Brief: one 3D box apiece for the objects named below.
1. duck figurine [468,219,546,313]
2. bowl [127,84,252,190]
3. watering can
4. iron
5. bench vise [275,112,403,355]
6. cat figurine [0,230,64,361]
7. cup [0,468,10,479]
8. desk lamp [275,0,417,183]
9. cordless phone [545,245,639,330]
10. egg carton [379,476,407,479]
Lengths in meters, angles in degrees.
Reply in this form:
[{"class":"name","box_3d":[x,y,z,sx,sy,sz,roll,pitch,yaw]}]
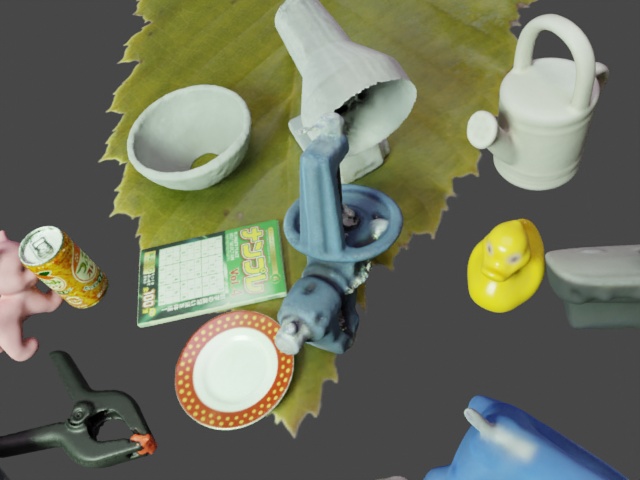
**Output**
[{"class":"duck figurine","box_3d":[0.192,0.013,0.585,0.077,0.086,0.105,25,65,26]},{"class":"bowl","box_3d":[-0.164,-0.124,0.762,0.167,0.075,0.167,-6,56,9]},{"class":"watering can","box_3d":[0.239,-0.145,0.614,0.100,0.194,0.173,29,67,28]},{"class":"iron","box_3d":[0.208,0.207,0.417,0.257,0.142,0.119,27,66,27]},{"class":"bench vise","box_3d":[0.017,0.002,0.549,0.121,0.220,0.207,-2,57,12]},{"class":"cat figurine","box_3d":[-0.362,0.058,0.658,0.067,0.118,0.128,4,58,16]},{"class":"cup","box_3d":[-0.342,0.238,0.547,0.092,0.095,0.117,-39,57,-14]},{"class":"desk lamp","box_3d":[0.018,-0.159,0.660,0.118,0.214,0.202,-28,55,-7]},{"class":"cordless phone","box_3d":[0.287,0.003,0.509,0.147,0.185,0.094,-6,56,9]},{"class":"egg carton","box_3d":[0.048,0.273,0.453,0.107,0.069,0.150,-19,55,0]}]
